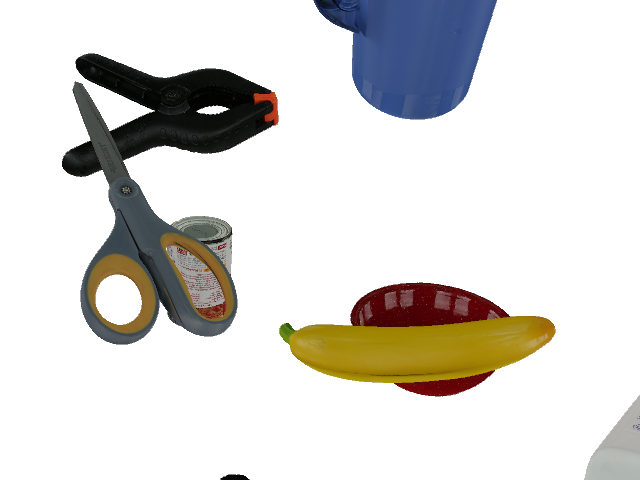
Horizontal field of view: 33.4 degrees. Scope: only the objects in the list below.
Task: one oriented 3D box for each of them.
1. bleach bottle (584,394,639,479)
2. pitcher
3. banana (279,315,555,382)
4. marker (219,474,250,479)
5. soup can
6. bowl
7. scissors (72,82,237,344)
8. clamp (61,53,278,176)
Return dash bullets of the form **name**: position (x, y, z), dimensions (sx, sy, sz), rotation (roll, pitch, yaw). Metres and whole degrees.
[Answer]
- **bleach bottle**: position (0.248, 0.102, 0.628), dimensions (0.103, 0.068, 0.250), rotation (18, 29, 32)
- **pitcher**: position (0.077, -0.215, 0.870), dimensions (0.149, 0.144, 0.243), rotation (26, -35, 15)
- **banana**: position (0.062, 0.071, 0.736), dimensions (0.198, 0.037, 0.069), rotation (0, 29, 9)
- **marker**: position (-0.050, 0.131, 0.415), dimensions (0.020, 0.020, 0.121), rotation (0, 24, 16)
- **soup can**: position (-0.128, 0.033, 1.127), dimensions (0.068, 0.102, 0.068), rotation (3, 24, -2)
- **bowl**: position (0.108, 0.102, 1.031), dimensions (0.162, 0.055, 0.162), rotation (3, 27, -2)
- **scissors**: position (-0.128, -0.014, 0.633), dimensions (0.096, 0.202, 0.016), rotation (-28, -25, -33)
- **clamp**: position (-0.122, -0.110, 0.849), dimensions (0.171, 0.120, 0.039), rotation (-7, -29, -8)
